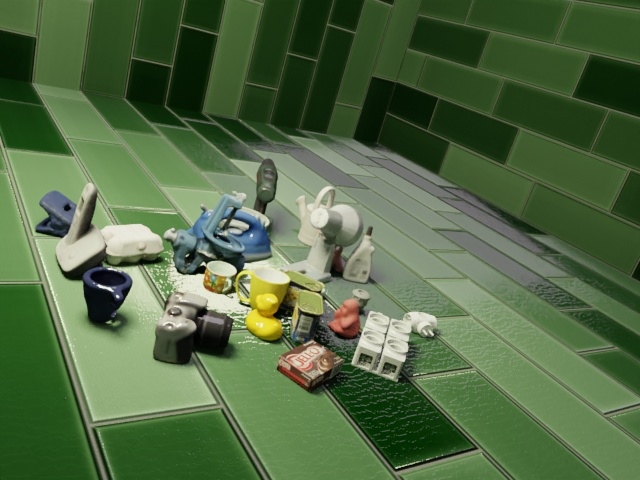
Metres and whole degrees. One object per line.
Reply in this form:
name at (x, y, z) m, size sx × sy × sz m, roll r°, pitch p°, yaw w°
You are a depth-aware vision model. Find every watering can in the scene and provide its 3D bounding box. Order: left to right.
watering can at (-0.006, -0.084, 1.839) m, size 0.172 × 0.194 × 0.101 m, roll 20°, pitch 20°, yaw 8°

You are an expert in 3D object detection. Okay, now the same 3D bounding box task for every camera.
camera at (-0.241, 0.166, 1.116) m, size 0.137 × 0.101 × 0.143 m, roll 14°, pitch 20°, yaw -7°

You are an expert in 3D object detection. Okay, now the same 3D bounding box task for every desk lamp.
desk lamp at (0.015, 0.006, 1.587) m, size 0.117 × 0.213 × 0.204 m, roll 28°, pitch 22°, yaw 27°

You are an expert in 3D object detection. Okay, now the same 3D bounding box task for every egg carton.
egg carton at (-0.463, 0.011, 1.394) m, size 0.107 × 0.069 × 0.151 m, roll 31°, pitch 24°, yaw 34°

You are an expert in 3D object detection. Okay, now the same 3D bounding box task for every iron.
iron at (-0.231, -0.023, 1.570) m, size 0.259 × 0.141 × 0.118 m, roll 3°, pitch 24°, yaw -34°

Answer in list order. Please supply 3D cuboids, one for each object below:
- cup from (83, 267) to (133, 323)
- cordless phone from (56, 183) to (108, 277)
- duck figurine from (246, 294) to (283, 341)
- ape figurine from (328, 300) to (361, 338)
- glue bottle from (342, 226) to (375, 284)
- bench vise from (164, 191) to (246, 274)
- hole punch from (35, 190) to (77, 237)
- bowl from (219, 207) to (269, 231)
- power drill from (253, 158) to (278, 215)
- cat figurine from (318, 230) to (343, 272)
cup at (-0.412, 0.119, 1.111) m, size 0.092 × 0.095 × 0.117 m, roll -1°, pitch 26°, yaw -41°
cordless phone at (-0.519, -0.023, 1.267) m, size 0.094 × 0.185 × 0.147 m, roll 1°, pitch 25°, yaw -38°
duck figurine at (-0.115, 0.162, 1.253) m, size 0.078 × 0.086 × 0.104 m, roll 1°, pitch 25°, yaw -37°
ape figurine at (0.064, 0.180, 1.343) m, size 0.076 × 0.092 × 0.078 m, roll 19°, pitch 20°, yaw 6°
glue bottle at (0.123, 0.040, 1.646) m, size 0.078 × 0.173 × 0.037 m, roll 12°, pitch 20°, yaw -12°
bench vise at (-0.264, -0.017, 1.408) m, size 0.208 × 0.220 × 0.121 m, roll -2°, pitch 27°, yaw -43°
hole punch at (-0.637, -0.066, 1.423) m, size 0.101 × 0.091 × 0.108 m, roll 14°, pitch 20°, yaw -9°
bowl at (-0.239, -0.041, 1.710) m, size 0.167 × 0.075 × 0.167 m, roll 15°, pitch 20°, yaw -5°
power drill at (-0.184, -0.136, 1.810) m, size 0.076 × 0.208 × 0.229 m, roll 12°, pitch 20°, yaw -13°
cat figurine at (0.034, 0.018, 1.712) m, size 0.067 × 0.118 × 0.127 m, roll 6°, pitch 23°, yaw -29°
